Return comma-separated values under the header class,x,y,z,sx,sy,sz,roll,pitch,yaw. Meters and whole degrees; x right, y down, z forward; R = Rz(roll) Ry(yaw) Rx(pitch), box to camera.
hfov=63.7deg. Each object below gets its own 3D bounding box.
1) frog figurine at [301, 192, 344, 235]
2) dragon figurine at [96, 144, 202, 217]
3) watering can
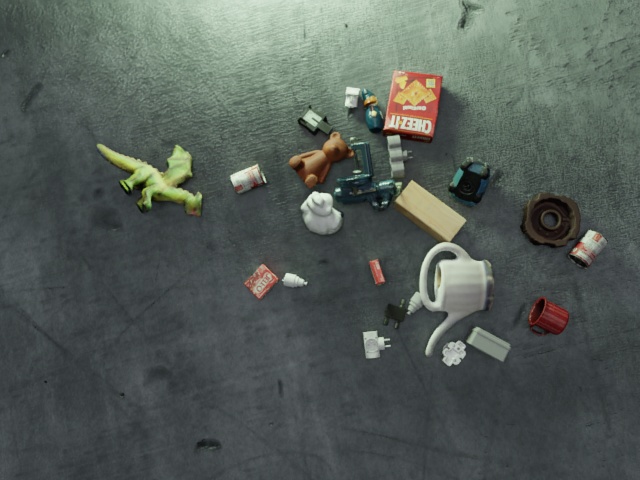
class,x,y,z,sx,sy,sz,roll,pitch,yaw
frog figurine,0.005,-0.081,1.609,0.138,0.158,0.123,38,88,9
dragon figurine,-0.545,-0.227,1.730,0.245,0.120,0.413,-35,80,-19
watering can,0.413,0.181,1.558,0.224,0.104,0.347,0,92,0
